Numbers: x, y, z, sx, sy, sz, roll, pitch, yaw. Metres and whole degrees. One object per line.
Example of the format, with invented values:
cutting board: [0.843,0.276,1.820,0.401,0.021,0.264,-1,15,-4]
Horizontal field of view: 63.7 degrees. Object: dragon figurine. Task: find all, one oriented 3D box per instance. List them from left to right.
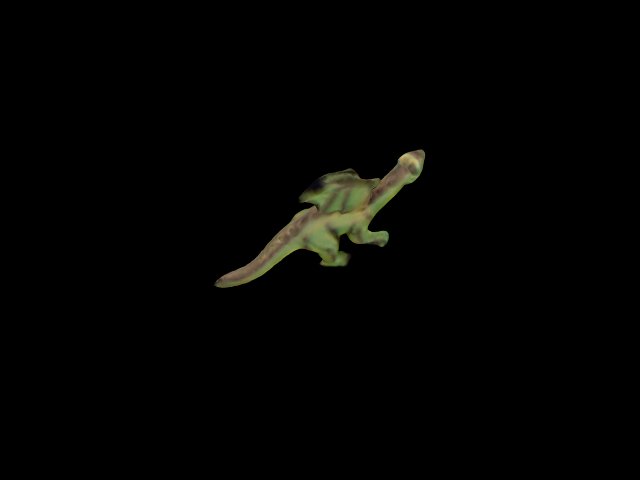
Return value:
dragon figurine: [0.003,-0.043,0.850,0.412,0.124,0.237,-26,-25,-14]
